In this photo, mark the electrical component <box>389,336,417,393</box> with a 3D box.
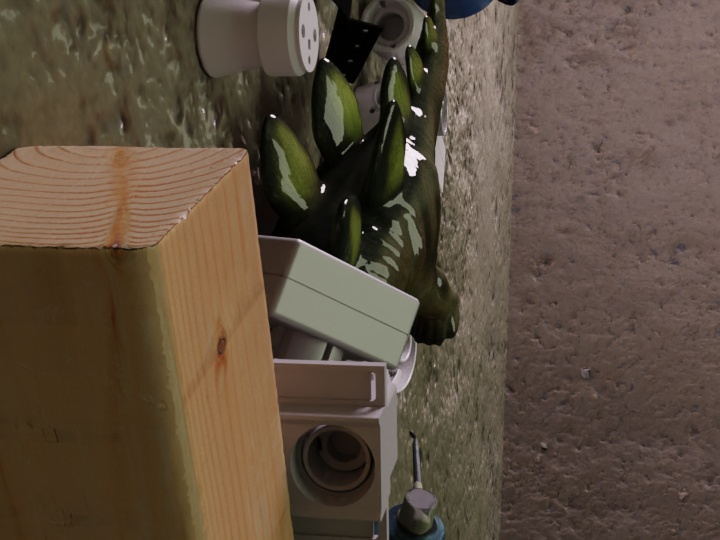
[{"bbox_3d":[0.008,0.060,0.914,0.099,0.064,0.099,-3,90,-65],"label":"electrical component"}]

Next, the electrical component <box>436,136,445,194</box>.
[{"bbox_3d":[0.046,-0.110,1.020,0.096,0.062,0.061,59,34,-68],"label":"electrical component"}]

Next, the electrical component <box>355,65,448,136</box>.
[{"bbox_3d":[0.038,-0.152,0.941,0.044,0.077,0.079,74,20,-54],"label":"electrical component"}]

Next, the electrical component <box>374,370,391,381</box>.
[{"bbox_3d":[-0.015,0.092,0.758,0.061,0.062,0.096,74,21,-54],"label":"electrical component"}]

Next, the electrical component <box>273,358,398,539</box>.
[{"bbox_3d":[-0.046,0.074,0.473,0.063,0.121,0.078,-47,137,-75],"label":"electrical component"}]

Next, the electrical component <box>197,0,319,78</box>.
[{"bbox_3d":[-0.054,-0.125,0.573,0.045,0.055,0.045,1,90,-78],"label":"electrical component"}]

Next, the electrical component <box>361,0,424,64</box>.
[{"bbox_3d":[0.030,-0.214,0.955,0.047,0.055,0.055,-4,95,-74],"label":"electrical component"}]

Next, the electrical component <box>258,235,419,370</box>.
[{"bbox_3d":[-0.025,0.033,0.526,0.083,0.047,0.075,27,78,-36],"label":"electrical component"}]
